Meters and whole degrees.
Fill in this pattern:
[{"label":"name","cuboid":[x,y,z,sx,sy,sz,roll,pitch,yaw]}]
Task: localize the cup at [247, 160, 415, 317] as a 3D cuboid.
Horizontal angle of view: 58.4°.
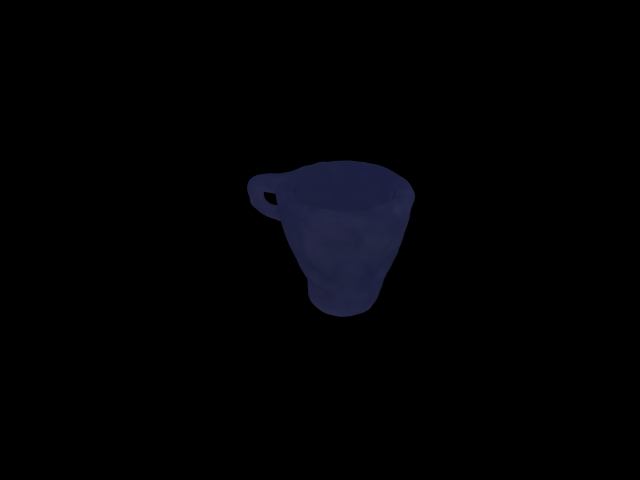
[{"label":"cup","cuboid":[0.004,0.001,0.400,0.117,0.095,0.092,11,32,18]}]
